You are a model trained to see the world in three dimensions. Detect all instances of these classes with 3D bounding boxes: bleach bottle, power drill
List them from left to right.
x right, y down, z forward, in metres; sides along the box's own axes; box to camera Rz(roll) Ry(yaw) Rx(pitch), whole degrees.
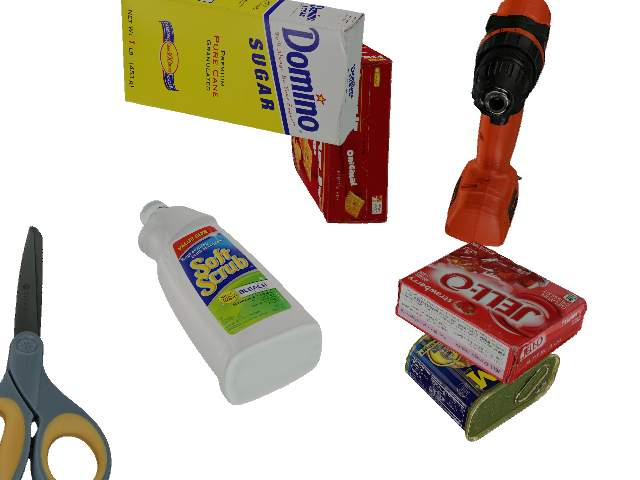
[{"bbox_3d":[-0.105,0.040,0.985,0.102,0.068,0.251,-21,43,-27],"label":"bleach bottle"},{"bbox_3d":[0.146,-0.091,0.876,0.057,0.188,0.184,15,36,11],"label":"power drill"}]

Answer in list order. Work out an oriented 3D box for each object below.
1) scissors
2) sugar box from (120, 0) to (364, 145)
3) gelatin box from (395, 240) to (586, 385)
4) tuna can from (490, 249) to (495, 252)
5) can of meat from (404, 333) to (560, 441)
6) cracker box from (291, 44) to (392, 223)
[{"bbox_3d":[-0.153,0.075,0.615,0.096,0.201,0.016,17,-44,-6],"label":"scissors"},{"bbox_3d":[-0.059,-0.134,0.791,0.176,0.093,0.048,14,34,16],"label":"sugar box"},{"bbox_3d":[0.102,0.040,0.641,0.073,0.030,0.089,-25,43,-39],"label":"gelatin box"},{"bbox_3d":[0.176,0.055,1.129,0.033,0.086,0.086,-14,1,-5],"label":"tuna can"},{"bbox_3d":[0.134,0.106,0.898,0.102,0.057,0.084,-27,51,-27],"label":"can of meat"},{"bbox_3d":[0.017,-0.126,1.131,0.072,0.164,0.214,-3,19,-9],"label":"cracker box"}]
